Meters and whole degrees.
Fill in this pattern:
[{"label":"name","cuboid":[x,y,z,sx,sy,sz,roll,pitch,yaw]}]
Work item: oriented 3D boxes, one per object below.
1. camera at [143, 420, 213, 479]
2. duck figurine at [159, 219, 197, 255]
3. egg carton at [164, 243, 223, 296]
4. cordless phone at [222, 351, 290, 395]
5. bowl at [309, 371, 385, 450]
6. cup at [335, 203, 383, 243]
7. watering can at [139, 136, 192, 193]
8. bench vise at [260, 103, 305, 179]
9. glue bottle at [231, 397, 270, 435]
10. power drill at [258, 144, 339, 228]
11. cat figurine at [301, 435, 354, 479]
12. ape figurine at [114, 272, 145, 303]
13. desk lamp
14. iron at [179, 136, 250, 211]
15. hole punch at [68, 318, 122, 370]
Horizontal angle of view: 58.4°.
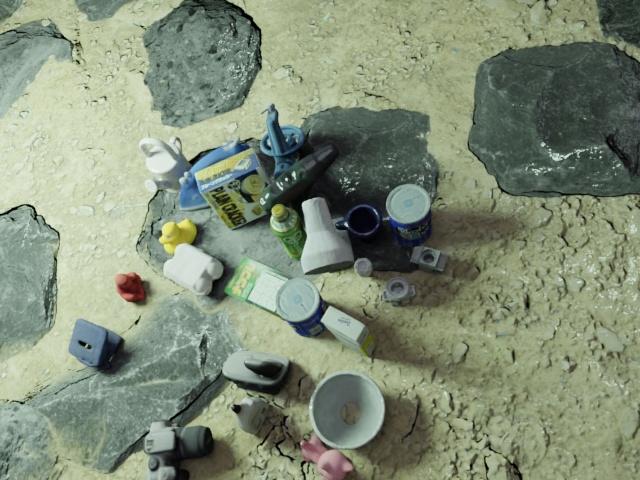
[{"label":"camera","cuboid":[-0.315,0.471,1.276,0.136,0.101,0.143,-9,64,8]},{"label":"duck figurine","cuboid":[-0.383,-0.020,1.522,0.077,0.086,0.105,36,77,24]},{"label":"egg carton","cuboid":[-0.325,0.075,1.476,0.150,0.069,0.107,26,73,21]},{"label":"cordless phone","cuboid":[-0.155,0.280,1.282,0.147,0.185,0.094,3,67,13]},{"label":"bowl","cuboid":[0.064,0.375,1.255,0.167,0.075,0.167,-4,65,10]},{"label":"cup","cuboid":[0.100,-0.029,1.421,0.117,0.095,0.091,-10,64,7]},{"label":"watering can","cuboid":[-0.420,-0.209,1.556,0.101,0.194,0.173,-11,64,7]},{"label":"bench vise","cuboid":[-0.090,-0.240,1.487,0.121,0.220,0.207,-23,63,1]},{"label":"glue bottle","cuboid":[-0.159,0.376,1.246,0.037,0.173,0.078,21,72,20]},{"label":"power drill","cuboid":[-0.037,-0.124,1.429,0.229,0.209,0.075,-34,63,-4]},{"label":"cat figurine","cuboid":[0.011,0.462,1.202,0.127,0.118,0.067,31,75,23]},{"label":"ape figurine","cuboid":[-0.499,0.116,1.481,0.076,0.092,0.078,14,70,18]},{"label":"desk lamp","cuboid":[0.012,0.005,1.357,0.118,0.214,0.203,-15,64,5]},{"label":"iron","cuboid":[-0.293,-0.180,1.546,0.258,0.142,0.118,-34,64,-4]},{"label":"hole punch","cuboid":[-0.569,0.261,1.430,0.108,0.091,0.101,19,71,19]}]
